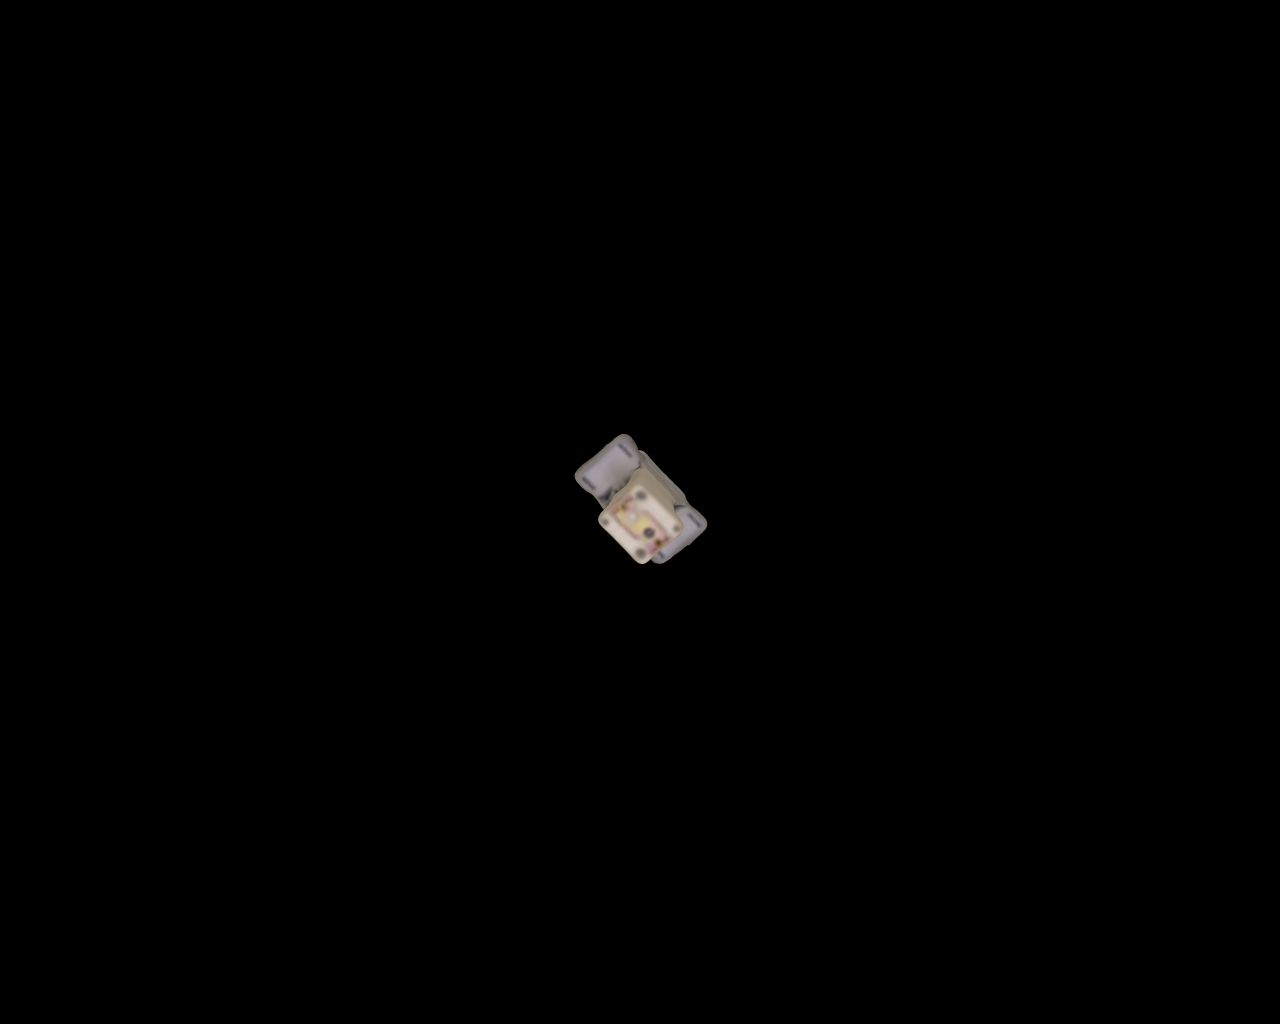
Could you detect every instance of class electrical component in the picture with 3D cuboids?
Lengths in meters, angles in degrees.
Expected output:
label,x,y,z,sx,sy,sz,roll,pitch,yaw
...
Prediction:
label,x,y,z,sx,sy,sz,roll,pitch,yaw
electrical component,0.001,-0.003,0.650,0.042,0.081,0.064,-41,16,14
